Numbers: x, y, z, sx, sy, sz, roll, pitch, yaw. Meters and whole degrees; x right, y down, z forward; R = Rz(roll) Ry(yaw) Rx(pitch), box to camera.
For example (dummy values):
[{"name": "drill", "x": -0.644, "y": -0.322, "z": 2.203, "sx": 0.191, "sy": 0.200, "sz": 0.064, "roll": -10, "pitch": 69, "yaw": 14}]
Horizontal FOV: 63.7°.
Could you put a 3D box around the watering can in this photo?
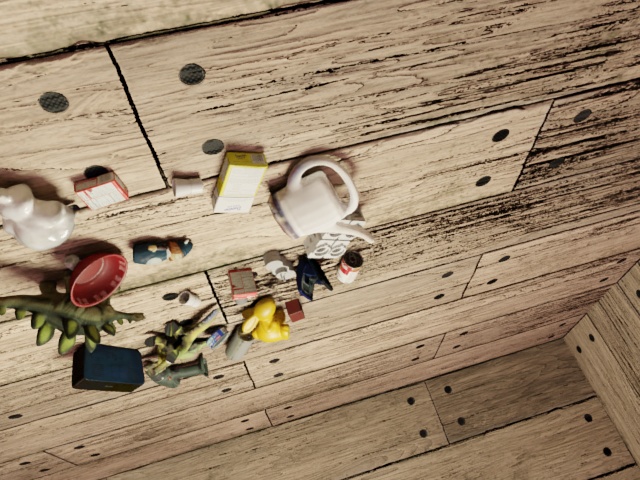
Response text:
[{"name": "watering can", "x": 0.004, "y": -0.067, "z": 1.336, "sx": 0.224, "sy": 0.106, "sz": 0.340, "roll": -25, "pitch": 130, "yaw": 7}]

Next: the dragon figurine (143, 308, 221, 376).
[{"name": "dragon figurine", "x": -0.466, "y": 0.359, "z": 1.800, "sx": 0.409, "sy": 0.123, "sz": 0.241, "roll": -32, "pitch": 165, "yaw": 6}]

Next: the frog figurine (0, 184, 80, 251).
[{"name": "frog figurine", "x": -0.593, "y": -0.049, "z": 1.060, "sx": 0.137, "sy": 0.124, "sz": 0.157, "roll": -3, "pitch": 162, "yaw": 11}]
